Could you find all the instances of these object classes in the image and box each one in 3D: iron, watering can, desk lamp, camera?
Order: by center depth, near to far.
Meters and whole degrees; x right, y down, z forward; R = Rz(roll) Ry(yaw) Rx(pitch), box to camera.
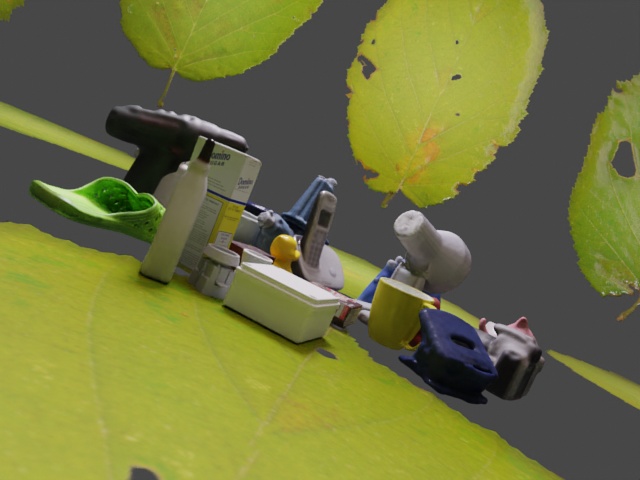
[{"bbox_3d":[0.281,0.182,0.927,0.136,0.101,0.144,26,4,32],"label":"camera"},{"bbox_3d":[0.164,0.062,1.039,0.117,0.213,0.204,27,4,43],"label":"desk lamp"},{"bbox_3d":[-0.287,-0.133,1.141,0.173,0.194,0.100,23,3,-19],"label":"watering can"},{"bbox_3d":[0.171,0.097,1.182,0.118,0.141,0.259,26,4,39],"label":"iron"}]

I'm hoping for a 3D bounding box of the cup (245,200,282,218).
[{"bbox_3d":[-0.152,-0.035,1.415,0.117,0.095,0.092,24,3,10],"label":"cup"}]

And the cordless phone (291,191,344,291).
[{"bbox_3d":[0.010,0.004,1.134,0.093,0.185,0.148,26,4,37],"label":"cordless phone"}]

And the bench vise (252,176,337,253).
[{"bbox_3d":[-0.037,-0.040,1.209,0.121,0.220,0.208,25,3,17],"label":"bench vise"}]

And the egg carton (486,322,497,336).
[{"bbox_3d":[0.412,0.237,1.288,0.107,0.069,0.150,24,3,9],"label":"egg carton"}]

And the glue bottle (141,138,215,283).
[{"bbox_3d":[-0.161,-0.039,0.673,0.037,0.173,0.078,23,3,-17],"label":"glue bottle"}]

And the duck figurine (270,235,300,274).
[{"bbox_3d":[-0.073,0.031,0.965,0.077,0.086,0.105,26,4,37],"label":"duck figurine"}]

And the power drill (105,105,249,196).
[{"bbox_3d":[-0.263,-0.121,0.976,0.230,0.208,0.075,23,3,-14],"label":"power drill"}]

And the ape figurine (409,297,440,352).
[{"bbox_3d":[0.169,0.137,0.943,0.075,0.092,0.078,26,4,37],"label":"ape figurine"}]

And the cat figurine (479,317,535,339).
[{"bbox_3d":[0.354,0.195,1.103,0.128,0.118,0.067,24,3,-4],"label":"cat figurine"}]

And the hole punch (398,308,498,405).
[{"bbox_3d":[0.178,0.152,0.754,0.109,0.091,0.100,22,3,-26],"label":"hole punch"}]

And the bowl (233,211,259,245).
[{"bbox_3d":[-0.193,-0.032,1.241,0.167,0.075,0.167,24,3,-1],"label":"bowl"}]
